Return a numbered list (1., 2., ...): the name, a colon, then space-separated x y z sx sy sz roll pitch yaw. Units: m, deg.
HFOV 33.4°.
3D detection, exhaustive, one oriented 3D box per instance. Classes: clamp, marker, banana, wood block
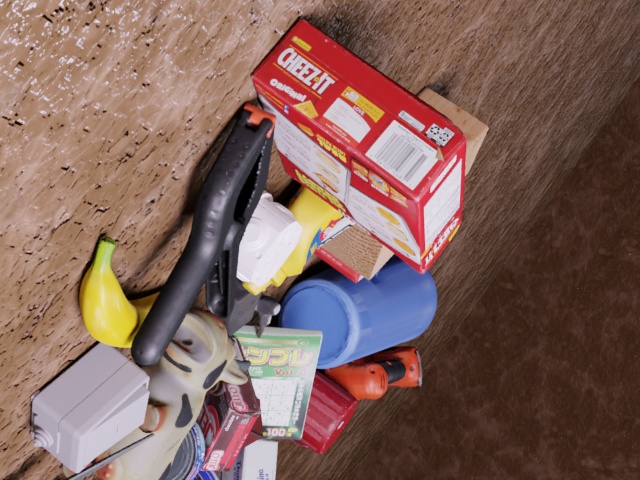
1. clamp: -0.079 -0.007 0.859 0.210 0.036 0.164 -68 169 9
2. marker: -0.007 0.001 1.102 0.121 0.020 0.020 -34 171 17
3. banana: -0.146 0.054 0.836 0.069 0.037 0.197 -52 165 -6
4. wood block: 0.087 -0.066 1.189 0.205 0.090 0.091 -46 163 -32

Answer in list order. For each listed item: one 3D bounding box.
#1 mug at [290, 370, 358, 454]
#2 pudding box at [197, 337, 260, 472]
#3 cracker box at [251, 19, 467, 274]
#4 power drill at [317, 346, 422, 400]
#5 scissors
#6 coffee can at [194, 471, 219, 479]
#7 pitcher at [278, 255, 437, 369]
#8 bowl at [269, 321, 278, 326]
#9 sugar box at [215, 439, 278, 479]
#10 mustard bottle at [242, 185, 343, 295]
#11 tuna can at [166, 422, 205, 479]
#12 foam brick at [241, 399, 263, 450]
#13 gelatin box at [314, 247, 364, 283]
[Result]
1. mug: -0.012 0.212 1.295 0.093 0.081 0.117 -42 160 -47
2. pudding box: -0.103 0.166 1.090 0.039 0.113 0.090 12 124 -25
3. cracker box: 0.039 -0.070 0.883 0.072 0.164 0.213 -50 165 -8
4. power drill: 0.037 0.181 1.417 0.187 0.185 0.057 -5 90 -57
5. scissors: -0.233 0.220 0.884 0.201 0.016 0.096 -20 156 -37
6. coffee can: -0.179 0.292 1.139 0.103 0.103 0.140 -58 165 15
7. pitcher: 0.051 0.077 1.338 0.145 0.149 0.242 -13 180 26
8. bowl: -0.081 0.178 1.281 0.162 0.055 0.162 -50 165 -19
9. sugar box: -0.105 0.280 1.243 0.177 0.048 0.093 -20 -118 59
10. mustard bottle: -0.009 -0.025 1.040 0.191 0.058 0.096 -50 179 -12
11. tuna can: -0.157 0.205 1.047 0.086 0.086 0.033 -55 167 2
12. foam brick: -0.109 0.202 1.168 0.078 0.053 0.051 -33 132 25
13. gelatin box: 0.037 0.006 1.224 0.089 0.073 0.030 -30 153 -56
